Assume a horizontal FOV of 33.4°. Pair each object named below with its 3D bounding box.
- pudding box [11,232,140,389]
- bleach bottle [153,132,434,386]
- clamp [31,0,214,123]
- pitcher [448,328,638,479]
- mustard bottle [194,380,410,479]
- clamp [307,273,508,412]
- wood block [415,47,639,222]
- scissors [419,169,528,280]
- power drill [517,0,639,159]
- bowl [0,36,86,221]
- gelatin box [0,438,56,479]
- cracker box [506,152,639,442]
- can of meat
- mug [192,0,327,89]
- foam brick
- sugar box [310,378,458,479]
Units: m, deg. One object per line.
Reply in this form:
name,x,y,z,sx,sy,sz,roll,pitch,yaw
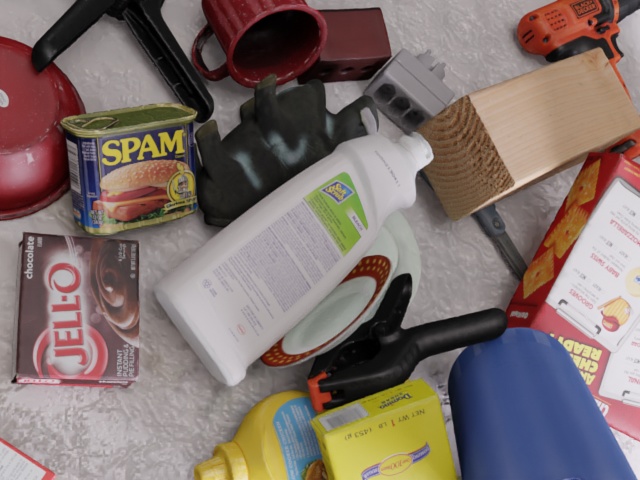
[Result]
pudding box,-0.185,0.054,0.808,0.089,0.039,0.113,5,70,-23
bleach bottle,-0.006,0.001,0.855,0.250,0.068,0.102,-37,104,-17
clamp,-0.173,-0.202,0.887,0.164,0.036,0.210,7,60,-44
pitcher,0.167,0.183,0.802,0.145,0.149,0.243,29,24,-18
mustard bottle,-0.007,0.164,0.839,0.191,0.058,0.096,-9,76,-27
clamp,0.052,0.079,0.862,0.171,0.120,0.039,-23,114,-25
wood block,0.194,-0.101,0.993,0.205,0.090,0.091,-24,83,-39
scissors,0.170,-0.031,1.017,0.201,0.016,0.096,45,59,-4
power drill,0.314,-0.182,1.116,0.184,0.057,0.188,-26,81,-26
bowl,-0.252,-0.099,0.823,0.161,0.055,0.162,8,69,-23
gelatin box,-0.243,0.172,0.744,0.089,0.030,0.073,36,62,-9
cracker box,0.269,0.052,0.956,0.164,0.072,0.214,28,90,-13
can of meat,-0.146,-0.057,0.835,0.101,0.058,0.084,-13,114,-31
mug,-0.062,-0.185,0.924,0.093,0.117,0.081,35,22,-56
foam brick,0.018,-0.178,0.978,0.078,0.053,0.051,-9,76,-26
sugar box,0.060,0.203,0.805,0.093,0.048,0.176,-18,104,-10
